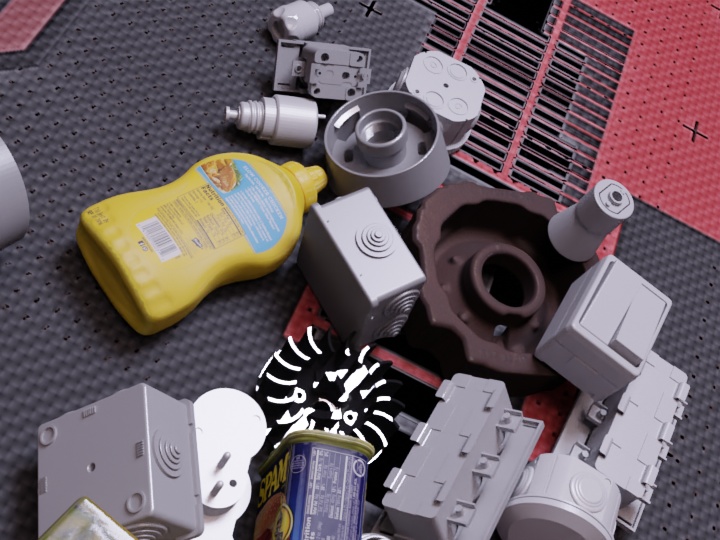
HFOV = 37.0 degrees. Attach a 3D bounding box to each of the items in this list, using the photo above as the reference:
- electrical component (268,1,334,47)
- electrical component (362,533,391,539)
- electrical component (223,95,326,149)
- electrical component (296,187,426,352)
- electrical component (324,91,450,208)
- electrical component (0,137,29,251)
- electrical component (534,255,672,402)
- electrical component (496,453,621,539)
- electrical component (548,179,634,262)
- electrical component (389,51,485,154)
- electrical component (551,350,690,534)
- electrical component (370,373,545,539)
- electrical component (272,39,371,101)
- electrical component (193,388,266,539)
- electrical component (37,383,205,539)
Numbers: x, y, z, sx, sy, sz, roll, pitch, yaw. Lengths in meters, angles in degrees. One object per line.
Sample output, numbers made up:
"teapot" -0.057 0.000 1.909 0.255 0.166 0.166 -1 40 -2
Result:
"electrical component" -0.048 -0.215 0.926 0.061 0.035 0.035 -32 76 -36
"electrical component" 0.008 0.189 0.689 0.048 0.062 0.048 8 58 -13
"electrical component" -0.069 -0.120 0.856 0.078 0.040 0.040 4 60 -19
"electrical component" 0.000 0.000 0.778 0.048 0.099 0.099 -24 69 -21
"electrical component" 0.020 -0.092 0.846 0.099 0.064 0.099 -5 54 7
"electrical component" -0.265 -0.050 0.705 0.064 0.099 0.099 -29 75 -39
"electrical component" 0.183 0.036 0.788 0.062 0.061 0.096 37 55 -2
"electrical component" 0.139 0.170 0.744 0.080 0.080 0.051 31 49 -2
"electrical component" 0.180 -0.040 0.827 0.044 0.065 0.044 11 59 -19
"electrical component" 0.064 -0.142 0.916 0.080 0.051 0.080 10 58 -16
"electrical component" 0.198 0.122 0.806 0.079 0.063 0.121 34 54 0
"electrical component" 0.065 0.135 0.737 0.079 0.063 0.121 8 46 32
"electrical component" -0.027 -0.162 0.878 0.081 0.064 0.042 1 105 -21
"electrical component" -0.093 0.136 0.674 0.052 0.073 0.138 19 56 -11
"electrical component" -0.146 0.124 0.643 0.048 0.100 0.099 41 32 -52
